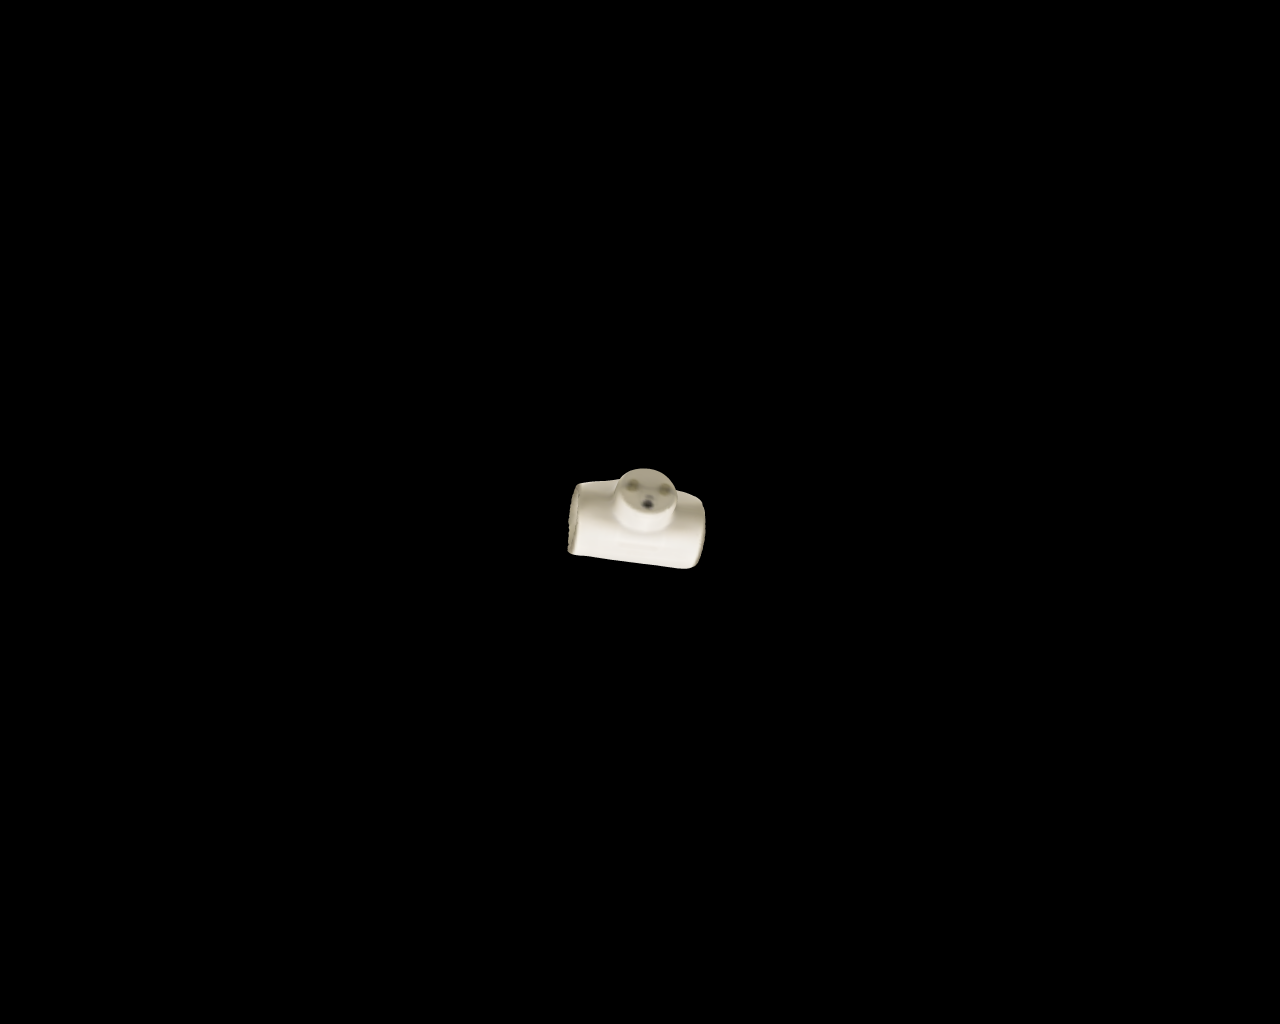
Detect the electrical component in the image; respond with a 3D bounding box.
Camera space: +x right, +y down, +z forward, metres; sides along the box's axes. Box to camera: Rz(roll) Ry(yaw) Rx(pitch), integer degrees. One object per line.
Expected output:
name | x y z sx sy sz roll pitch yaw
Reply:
electrical component | 0.001 -0.003 0.650 0.077 0.043 0.079 7 -39 -9
